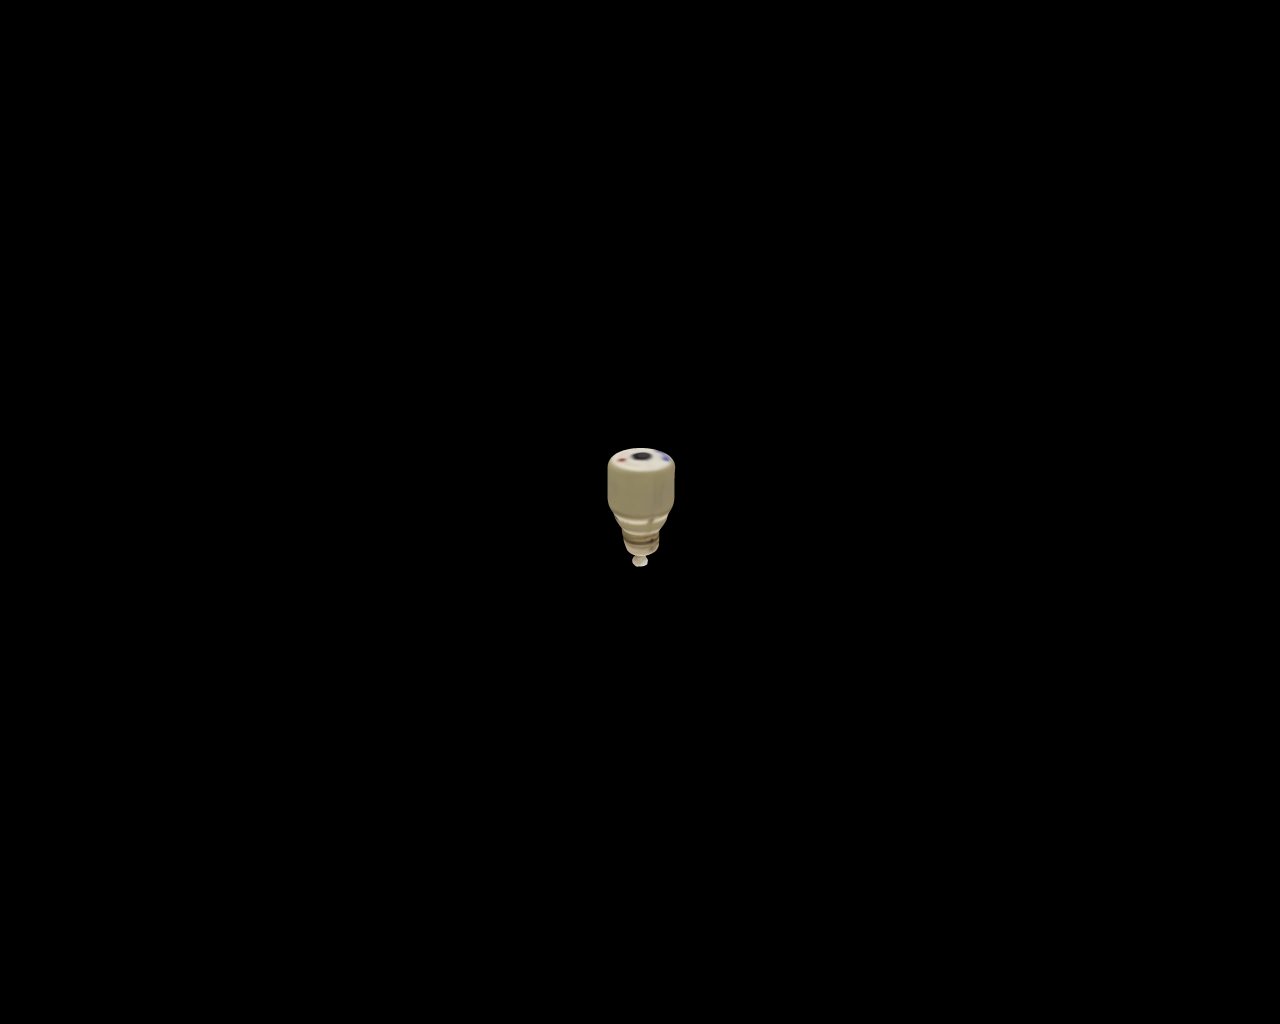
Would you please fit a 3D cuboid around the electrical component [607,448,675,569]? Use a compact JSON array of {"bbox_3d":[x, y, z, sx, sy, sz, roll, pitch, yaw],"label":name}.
[{"bbox_3d":[0.001,-0.003,0.650,0.040,0.078,0.040,0,25,0],"label":"electrical component"}]
